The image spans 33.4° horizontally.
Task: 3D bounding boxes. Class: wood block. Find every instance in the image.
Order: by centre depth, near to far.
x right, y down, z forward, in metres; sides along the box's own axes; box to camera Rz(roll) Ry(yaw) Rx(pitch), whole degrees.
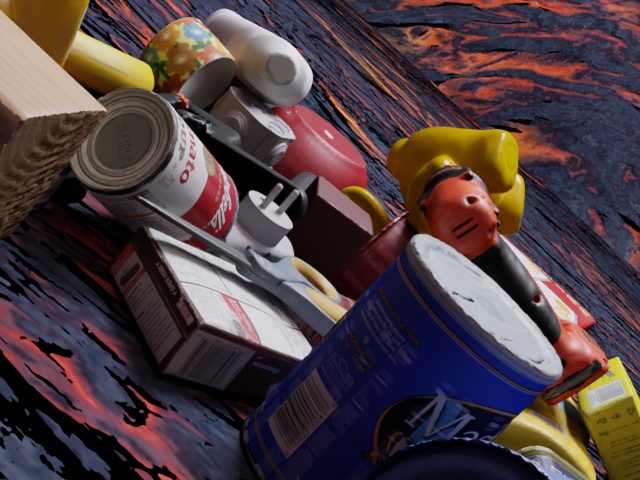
[{"bbox_3d":[-0.218,-0.096,0.512,0.206,0.091,0.090,43,16,4],"label":"wood block"}]

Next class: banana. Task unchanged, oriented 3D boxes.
[{"bbox_3d":[-0.187,-0.141,0.819,0.070,0.037,0.197,28,5,32],"label":"banana"}]

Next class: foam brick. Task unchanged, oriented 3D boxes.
[{"bbox_3d":[-0.005,0.001,0.787,0.053,0.078,0.051,39,17,-11],"label":"foam brick"}]

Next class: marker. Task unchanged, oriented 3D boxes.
[{"bbox_3d":[-0.164,-0.060,0.676,0.020,0.020,0.121,31,19,-35],"label":"marker"}]

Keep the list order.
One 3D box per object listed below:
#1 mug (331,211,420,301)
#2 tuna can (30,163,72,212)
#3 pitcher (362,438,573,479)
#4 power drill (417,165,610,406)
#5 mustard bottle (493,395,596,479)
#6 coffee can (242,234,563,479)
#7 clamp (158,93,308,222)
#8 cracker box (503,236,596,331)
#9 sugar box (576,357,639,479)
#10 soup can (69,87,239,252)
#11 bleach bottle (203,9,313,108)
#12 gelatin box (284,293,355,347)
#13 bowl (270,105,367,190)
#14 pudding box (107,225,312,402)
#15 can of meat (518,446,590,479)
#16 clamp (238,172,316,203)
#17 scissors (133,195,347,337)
[{"bbox_3d":[0.064,0.036,0.840,0.081,0.093,0.117,48,18,6],"label":"mug"},{"bbox_3d":[-0.181,-0.057,0.601,0.086,0.034,0.086,38,16,-13],"label":"tuna can"},{"bbox_3d":[0.120,0.182,0.510,0.242,0.145,0.149,26,43,-52],"label":"pitcher"},{"bbox_3d":[0.144,0.026,0.834,0.187,0.057,0.184,53,12,-8],"label":"power drill"},{"bbox_3d":[0.168,0.146,0.846,0.096,0.058,0.191,31,14,6],"label":"mustard bottle"},{"bbox_3d":[0.042,0.082,0.563,0.102,0.140,0.103,38,16,-13],"label":"coffee can"},{"bbox_3d":[-0.109,-0.078,0.795,0.164,0.036,0.210,18,14,-24],"label":"clamp"},{"bbox_3d":[0.189,0.060,1.111,0.164,0.072,0.213,45,17,16],"label":"cracker box"},{"bbox_3d":[0.254,0.190,0.839,0.176,0.048,0.093,64,14,-8],"label":"sugar box"},{"bbox_3d":[-0.097,-0.037,0.631,0.068,0.068,0.102,50,-2,27],"label":"soup can"},{"bbox_3d":[-0.064,-0.175,1.029,0.102,0.068,0.251,39,1,-16],"label":"bleach bottle"},{"bbox_3d":[0.013,0.067,0.742,0.089,0.030,0.073,27,22,-42],"label":"gelatin box"},{"bbox_3d":[-0.006,-0.083,1.055,0.162,0.055,0.162,38,16,-13],"label":"bowl"},{"bbox_3d":[-0.057,0.046,0.614,0.113,0.039,0.090,29,18,-47],"label":"pudding box"},{"bbox_3d":[0.166,0.199,0.707,0.102,0.057,0.084,37,18,-15],"label":"can of meat"},{"bbox_3d":[-0.017,-0.016,0.878,0.120,0.039,0.171,42,21,22],"label":"clamp"},{"bbox_3d":[-0.039,0.012,0.655,0.201,0.016,0.096,37,11,-27],"label":"scissors"}]
